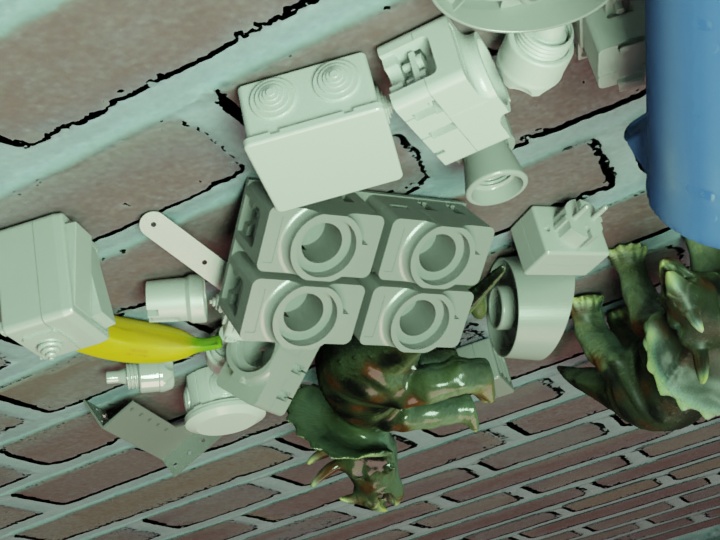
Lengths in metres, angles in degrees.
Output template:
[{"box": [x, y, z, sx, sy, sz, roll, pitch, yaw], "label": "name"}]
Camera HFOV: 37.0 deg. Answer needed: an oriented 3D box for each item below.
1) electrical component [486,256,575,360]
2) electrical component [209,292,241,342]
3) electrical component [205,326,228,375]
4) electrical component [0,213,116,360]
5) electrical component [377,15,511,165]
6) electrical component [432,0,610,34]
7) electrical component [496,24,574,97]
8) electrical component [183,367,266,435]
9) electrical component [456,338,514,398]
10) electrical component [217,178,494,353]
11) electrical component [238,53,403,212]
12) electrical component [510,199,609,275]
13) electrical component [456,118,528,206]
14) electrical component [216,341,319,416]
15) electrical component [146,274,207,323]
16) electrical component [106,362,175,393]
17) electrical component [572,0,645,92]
[{"box": [0.152, 0.032, 0.966, 0.064, 0.099, 0.099, -1, 152, -12], "label": "electrical component"}, {"box": [-0.075, 0.019, 0.877, 0.096, 0.061, 0.061, 3, 149, -16], "label": "electrical component"}, {"box": [-0.118, 0.069, 0.970, 0.043, 0.043, 0.062, -8, 153, -11], "label": "electrical component"}, {"box": [-0.213, 0.017, 0.758, 0.061, 0.096, 0.061, -17, 154, 6], "label": "electrical component"}, {"box": [0.058, -0.113, 0.679, 0.056, 0.050, 0.089, -22, 153, 18], "label": "electrical component"}, {"box": [0.082, -0.167, 0.566, 0.099, 0.064, 0.099, -11, 154, -5], "label": "electrical component"}, {"box": [0.111, -0.140, 0.658, 0.043, 0.043, 0.062, -5, 151, -16], "label": "electrical component"}, {"box": [-0.137, 0.131, 1.075, 0.080, 0.051, 0.080, -11, 154, -5], "label": "electrical component"}, {"box": [0.119, 0.115, 1.170, 0.077, 0.047, 0.066, -20, 153, 15], "label": "electrical component"}, {"box": [0.000, 0.000, 0.804, 0.186, 0.060, 0.105, 4, 114, -29], "label": "electrical component"}, {"box": [-0.025, -0.088, 0.691, 0.100, 0.048, 0.099, -15, 154, 4], "label": "electrical component"}, {"box": [0.177, -0.034, 0.899, 0.066, 0.047, 0.076, 1, 151, -26], "label": "electrical component"}, {"box": [0.089, -0.079, 0.755, 0.045, 0.055, 0.045, -11, 154, -5], "label": "electrical component"}, {"box": [-0.079, 0.074, 0.940, 0.050, 0.089, 0.056, 25, 175, 33], "label": "electrical component"}, {"box": [-0.148, 0.024, 0.871, 0.046, 0.040, 0.040, -4, 153, -5], "label": "electrical component"}, {"box": [-0.204, 0.097, 0.995, 0.061, 0.035, 0.035, -4, 153, -13], "label": "electrical component"}, {"box": [0.192, -0.157, 0.640, 0.121, 0.063, 0.078, -16, 154, 5], "label": "electrical component"}]
